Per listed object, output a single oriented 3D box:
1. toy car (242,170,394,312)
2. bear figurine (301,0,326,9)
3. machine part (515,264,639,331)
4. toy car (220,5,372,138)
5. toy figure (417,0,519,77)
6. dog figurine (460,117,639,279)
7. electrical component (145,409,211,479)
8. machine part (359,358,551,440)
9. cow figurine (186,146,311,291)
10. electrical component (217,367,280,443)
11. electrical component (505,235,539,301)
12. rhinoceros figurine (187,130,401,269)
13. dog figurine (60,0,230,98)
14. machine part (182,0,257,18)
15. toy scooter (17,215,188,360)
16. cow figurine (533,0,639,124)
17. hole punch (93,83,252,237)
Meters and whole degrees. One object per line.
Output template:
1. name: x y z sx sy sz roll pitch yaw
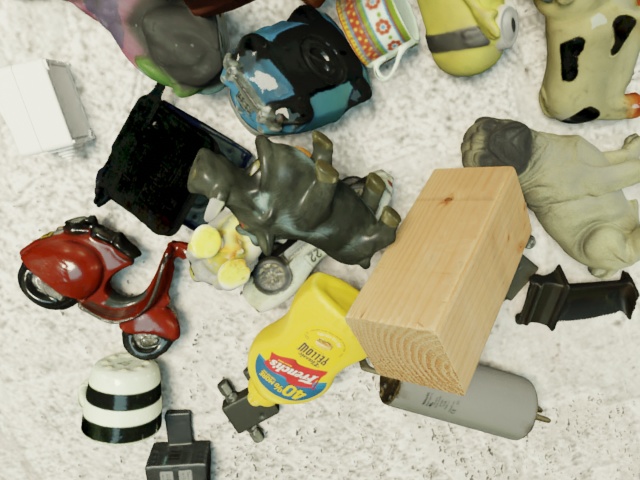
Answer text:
1. toy car: -0.001 -0.002 0.572 0.202 0.073 0.056 -40 101 7
2. bear figurine: -0.040 -0.320 0.463 0.196 0.120 0.132 37 103 -11
3. machine part: 0.302 0.067 0.625 0.139 0.039 0.084 -2 121 -7
4. toy car: -0.031 -0.143 0.512 0.109 0.162 0.103 52 139 -5
5. toy figure: 0.125 -0.245 0.511 0.082 0.089 0.180 -47 113 -31
6. dog figurine: 0.243 -0.043 0.578 0.191 0.121 0.172 3 100 9
7. electrical component: -0.167 0.268 0.645 0.075 0.048 0.119 2 106 -6
8. machine part: 0.160 0.176 0.629 0.243 0.079 0.079 18 103 -10
9. cow figurine: -0.068 -0.022 0.554 0.068 0.098 0.167 44 68 -9
10. electrical component: -0.081 0.199 0.646 0.063 0.021 0.094 -27 105 2
11. electrical component: 0.205 0.033 0.612 0.078 0.045 0.102 42 99 -12
12. rhinoceros figurine: -0.020 -0.034 0.471 0.190 0.073 0.112 23 125 -30
13. dog figurine: -0.196 -0.220 0.482 0.219 0.108 0.191 -4 98 1
14. machine part: -0.070 -0.279 0.369 0.201 0.087 0.200 -21 100 4
15. toy scooter: -0.210 0.033 0.566 0.184 0.075 0.135 36 100 -15
16. cow figurine: 0.250 -0.200 0.510 0.127 0.085 0.194 -12 133 3
17. hole punch: -0.146 -0.072 0.546 0.116 0.092 0.142 35 104 17
